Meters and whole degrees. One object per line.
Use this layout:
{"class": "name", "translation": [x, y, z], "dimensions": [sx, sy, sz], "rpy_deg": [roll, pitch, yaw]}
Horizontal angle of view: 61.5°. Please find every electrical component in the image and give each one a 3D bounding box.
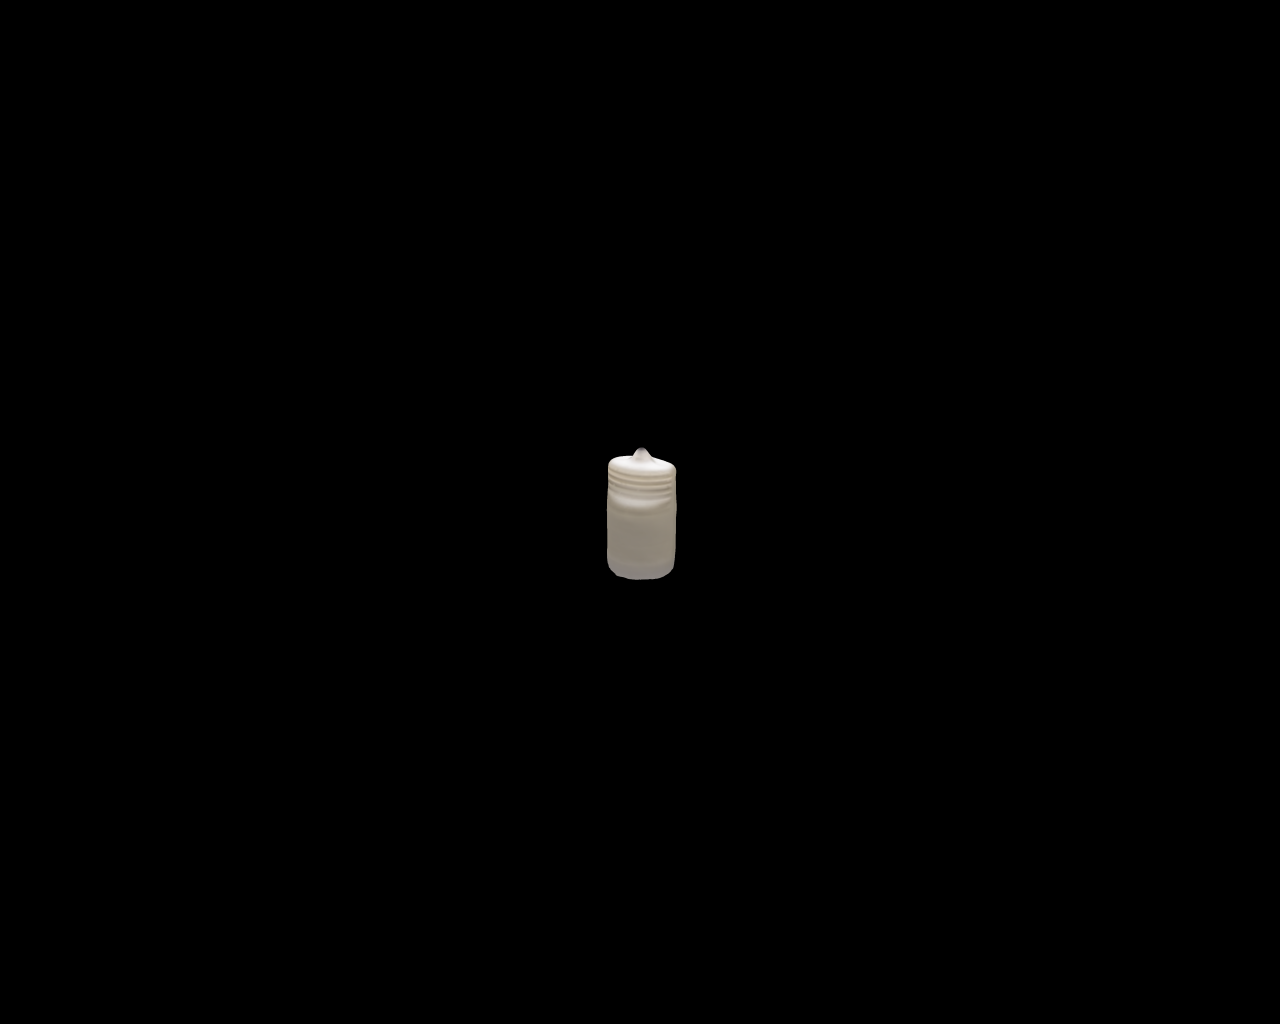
{"class": "electrical component", "translation": [0.001, -0.003, 0.650], "dimensions": [0.043, 0.080, 0.043], "rpy_deg": [0, 25, 0]}
